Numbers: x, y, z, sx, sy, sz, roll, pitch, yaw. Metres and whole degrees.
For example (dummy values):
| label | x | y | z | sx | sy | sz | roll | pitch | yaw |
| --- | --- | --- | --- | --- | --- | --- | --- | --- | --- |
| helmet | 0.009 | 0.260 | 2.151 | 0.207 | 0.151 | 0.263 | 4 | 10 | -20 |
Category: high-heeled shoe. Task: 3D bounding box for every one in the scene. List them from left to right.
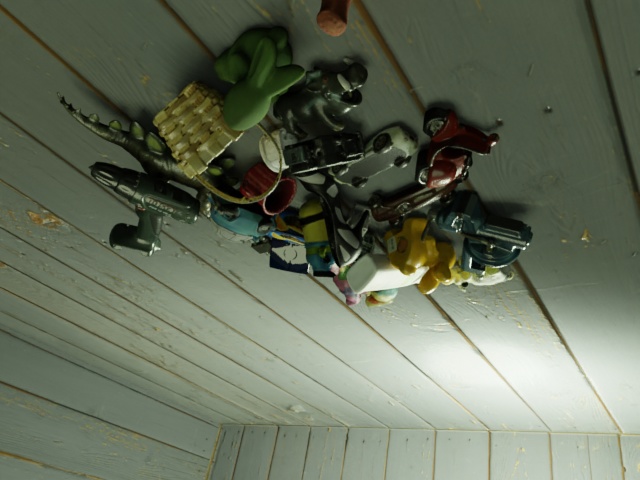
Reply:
| label | x | y | z | sx | sy | sz | roll | pitch | yaw |
| --- | --- | --- | --- | --- | --- | --- | --- | --- | --- |
| high-heeled shoe | 0.000 | -0.053 | 1.146 | 0.248 | 0.145 | 0.086 | 33 | 174 | -19 |

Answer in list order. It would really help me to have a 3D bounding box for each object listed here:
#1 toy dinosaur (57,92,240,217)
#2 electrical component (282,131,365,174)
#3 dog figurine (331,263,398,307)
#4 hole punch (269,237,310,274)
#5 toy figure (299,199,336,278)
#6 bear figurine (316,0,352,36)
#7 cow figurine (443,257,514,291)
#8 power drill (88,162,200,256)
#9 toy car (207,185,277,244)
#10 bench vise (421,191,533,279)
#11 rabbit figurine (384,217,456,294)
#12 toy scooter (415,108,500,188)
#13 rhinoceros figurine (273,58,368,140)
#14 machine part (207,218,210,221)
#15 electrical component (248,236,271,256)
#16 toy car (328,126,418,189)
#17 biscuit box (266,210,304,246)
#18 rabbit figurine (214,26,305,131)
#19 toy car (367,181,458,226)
| label | x | y | z | sx | sy | sz | roll | pitch | yaw |
| --- | --- | --- | --- | --- | --- | --- | --- | --- | --- |
| toy dinosaur | -0.319 | -0.170 | 1.137 | 0.471 | 0.105 | 0.198 | 17 | 142 | -27 |
| electrical component | 0.000 | -0.161 | 1.002 | 0.134 | 0.058 | 0.115 | -17 | -173 | -41 |
| dog figurine | 0.091 | 0.078 | 1.394 | 0.192 | 0.108 | 0.219 | -4 | 143 | 25 |
| hole punch | -0.071 | 0.021 | 1.372 | 0.142 | 0.092 | 0.115 | 12 | 145 | 5 |
| toy figure | -0.001 | -0.004 | 1.227 | 0.089 | 0.180 | 0.082 | 0 | 178 | -43 |
| bear figurine | -0.007 | -0.379 | 0.672 | 0.120 | 0.132 | 0.195 | -25 | 139 | 35 |
| cow figurine | 0.390 | 0.084 | 1.342 | 0.167 | 0.068 | 0.098 | -18 | 144 | 40 |
| power drill | -0.386 | -0.063 | 1.140 | 0.232 | 0.086 | 0.207 | 17 | 131 | -24 |
| toy car | -0.180 | -0.044 | 1.162 | 0.161 | 0.109 | 0.103 | 14 | 124 | -44 |
| bench vise | 0.341 | 0.006 | 1.185 | 0.224 | 0.129 | 0.240 | 6 | 144 | 14 |
| rabbit figurine | 0.255 | 0.036 | 1.251 | 0.173 | 0.162 | 0.122 | 12 | 141 | -35 |
| toy scooter | 0.249 | -0.161 | 0.987 | 0.135 | 0.075 | 0.183 | 7 | 144 | 5 |
| rhinoceros figurine | 0.004 | -0.249 | 0.936 | 0.190 | 0.073 | 0.112 | -14 | 130 | 38 |
| machine part | -0.219 | -0.047 | 1.358 | 0.139 | 0.039 | 0.084 | 4 | 143 | 15 |
| electrical component | -0.149 | 0.014 | 1.447 | 0.063 | 0.021 | 0.094 | -12 | 141 | 32 |
| toy car | 0.101 | -0.159 | 1.056 | 0.073 | 0.056 | 0.202 | 27 | 147 | -34 |
| biscuit box | -0.109 | -0.041 | 1.293 | 0.203 | 0.063 | 0.059 | 14 | 162 | -4 |
| rabbit figurine | -0.095 | -0.250 | 0.862 | 0.121 | 0.170 | 0.159 | 33 | 143 | -31 |
| toy car | 0.195 | -0.083 | 1.143 | 0.202 | 0.053 | 0.089 | -21 | 133 | 38 |
